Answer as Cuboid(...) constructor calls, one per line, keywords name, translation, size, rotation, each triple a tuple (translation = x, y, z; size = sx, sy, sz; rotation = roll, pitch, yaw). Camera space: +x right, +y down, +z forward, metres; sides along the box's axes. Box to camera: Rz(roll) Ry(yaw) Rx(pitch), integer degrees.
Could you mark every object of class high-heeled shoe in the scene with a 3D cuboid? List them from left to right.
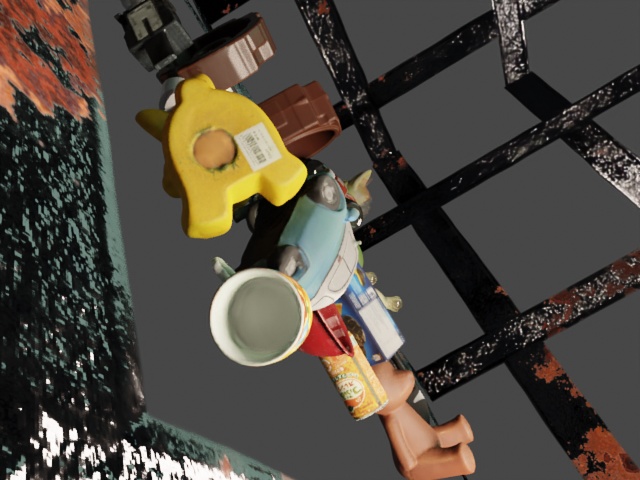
Cuboid(name="high-heeled shoe", translation=(0.119, 0.221, 0.951), size=(0.249, 0.086, 0.145), rotation=(30, -45, 62))

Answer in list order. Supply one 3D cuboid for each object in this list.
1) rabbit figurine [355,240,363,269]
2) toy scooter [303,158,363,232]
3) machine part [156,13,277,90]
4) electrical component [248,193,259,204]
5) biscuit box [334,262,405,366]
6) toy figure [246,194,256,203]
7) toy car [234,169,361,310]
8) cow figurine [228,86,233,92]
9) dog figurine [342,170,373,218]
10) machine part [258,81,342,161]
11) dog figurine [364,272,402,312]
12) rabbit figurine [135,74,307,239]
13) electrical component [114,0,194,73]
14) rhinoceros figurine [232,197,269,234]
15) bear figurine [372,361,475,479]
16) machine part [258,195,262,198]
Cuboid(name="rabbit figurine", translation=(-0.002, -0.003, 0.887), size=(0.170, 0.121, 0.159), rotation=(43, 10, -35))
Cuboid(name="toy scooter", translation=(0.006, -0.093, 1.097), size=(0.183, 0.075, 0.135), rotation=(53, -16, -26))
Cuboid(name="machine part", translation=(-0.144, -0.252, 0.752), size=(0.056, 0.179, 0.179), rotation=(60, 4, -31))
Cuboid(name="electrical component", translation=(-0.123, -0.092, 0.858), size=(0.063, 0.021, 0.094), rotation=(55, 6, -46))
Cuboid(name="biscuit box", translation=(0.035, 0.078, 0.753), size=(0.059, 0.063, 0.202), rotation=(-31, 89, -48))
Cuboid(name="toy figure", translation=(-0.113, -0.098, 0.758), size=(0.058, 0.064, 0.155), rotation=(16, 24, -16))
Cuboid(name="toy car", translation=(-0.012, 0.014, 0.531), size=(0.103, 0.109, 0.162), rotation=(39, 46, -23))
Cuboid(name="cow figurine", translation=(-0.175, -0.231, 0.919), size=(0.167, 0.068, 0.098), rotation=(-94, 160, -77))
Cuboid(name="dog figurine", translation=(0.011, -0.112, 1.207), size=(0.191, 0.219, 0.108), rotation=(62, 2, 13))
Cuboid(name="machine part", translation=(-0.065, -0.191, 0.978), size=(0.087, 0.201, 0.201), rotation=(62, 4, 2))
Cuboid(name="dog figurine", translation=(0.028, 0.098, 0.905), size=(0.173, 0.121, 0.190), rotation=(23, 2, 34))
Cuboid(name="rabbit figurine", translation=(-0.109, -0.075, 0.531), size=(0.162, 0.122, 0.173), rotation=(50, -10, 2))
Cuboid(name="electrical component", translation=(-0.204, -0.254, 0.681), size=(0.119, 0.075, 0.047), rotation=(57, 4, 23))
Cuboid(name="rhinoceros figurine", translation=(-0.050, -0.030, 0.699), size=(0.073, 0.112, 0.190), rotation=(62, -3, 6))
Cuboid(name="bear figurine", translation=(0.131, 0.248, 0.797), size=(0.195, 0.132, 0.120), rotation=(66, 17, -1))
Cuboid(name="machine part", translation=(-0.071, -0.078, 0.985), size=(0.079, 0.079, 0.243), rotation=(60, 5, 11))
